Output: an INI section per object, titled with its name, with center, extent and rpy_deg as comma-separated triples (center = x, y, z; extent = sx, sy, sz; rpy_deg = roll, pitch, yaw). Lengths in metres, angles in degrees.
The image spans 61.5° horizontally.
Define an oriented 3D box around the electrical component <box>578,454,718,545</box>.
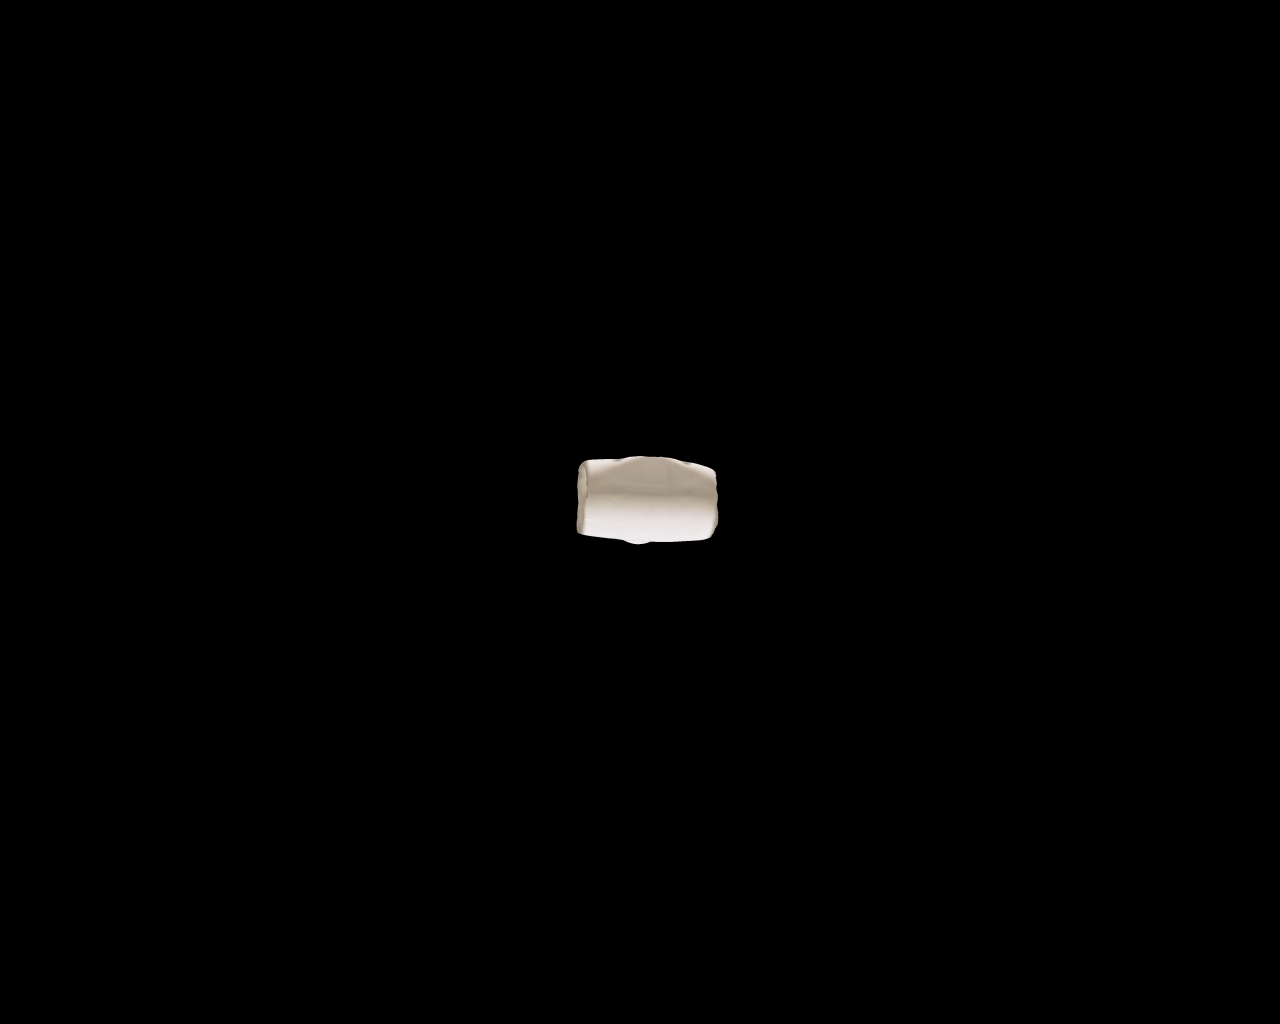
[electrical component]
center = 0.001, -0.003, 0.650
extent = 0.077, 0.044, 0.079
rpy_deg = 3, -15, -9
